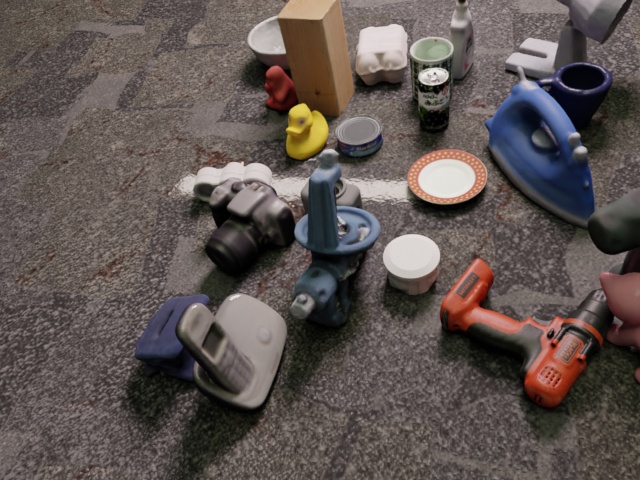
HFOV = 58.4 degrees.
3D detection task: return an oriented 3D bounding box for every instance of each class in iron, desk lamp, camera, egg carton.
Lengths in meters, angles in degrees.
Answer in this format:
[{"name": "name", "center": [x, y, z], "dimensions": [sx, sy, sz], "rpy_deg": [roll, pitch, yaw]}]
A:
[{"name": "iron", "center": [0.356, -0.151, 0.882], "dimensions": [0.118, 0.142, 0.257], "rpy_deg": [-19, 48, -4]}, {"name": "desk lamp", "center": [0.447, -0.392, 1.022], "dimensions": [0.202, 0.214, 0.118], "rpy_deg": [28, 60, 31]}, {"name": "camera", "center": [-0.130, -0.026, 0.910], "dimensions": [0.142, 0.101, 0.137], "rpy_deg": [25, 59, 30]}, {"name": "egg carton", "center": [0.128, -0.387, 1.187], "dimensions": [0.107, 0.069, 0.150], "rpy_deg": [-3, 49, 11]}]

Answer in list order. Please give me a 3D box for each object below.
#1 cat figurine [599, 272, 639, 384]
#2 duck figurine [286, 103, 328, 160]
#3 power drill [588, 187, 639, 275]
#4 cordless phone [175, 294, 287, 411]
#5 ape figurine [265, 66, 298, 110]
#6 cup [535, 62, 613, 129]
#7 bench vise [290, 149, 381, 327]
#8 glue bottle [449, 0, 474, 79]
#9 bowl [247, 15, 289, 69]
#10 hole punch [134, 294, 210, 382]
[{"name": "cat figurine", "center": [0.388, 0.093, 0.679], "dimensions": [0.067, 0.118, 0.127], "rpy_deg": [-21, 48, -6]}, {"name": "duck figurine", "center": [-0.029, -0.212, 1.059], "dimensions": [0.077, 0.086, 0.105], "rpy_deg": [17, 55, 25]}, {"name": "power drill", "center": [0.435, -0.013, 0.699], "dimensions": [0.229, 0.209, 0.075], "rpy_deg": [-18, 48, -3]}, {"name": "cordless phone", "center": [-0.114, 0.117, 0.725], "dimensions": [0.094, 0.185, 0.147], "rpy_deg": [3, 51, 16]}, {"name": "ape figurine", "center": [-0.083, -0.308, 1.150], "dimensions": [0.076, 0.092, 0.077], "rpy_deg": [-10, 48, 4]}, {"name": "cup", "center": [0.424, -0.238, 0.974], "dimensions": [0.117, 0.095, 0.091], "rpy_deg": [1, 50, 13]}, {"name": "bench vise", "center": [0.019, 0.002, 0.772], "dimensions": [0.121, 0.220, 0.207], "rpy_deg": [-3, 49, 10]}, {"name": "glue bottle", "center": [0.271, -0.401, 1.097], "dimensions": [0.037, 0.173, 0.078], "rpy_deg": [14, 54, 24]}, {"name": "bowl", "center": [-0.071, -0.426, 1.262], "dimensions": [0.167, 0.075, 0.167], "rpy_deg": [-6, 49, 7]}, {"name": "hole punch", "center": [-0.202, 0.131, 0.797], "dimensions": [0.100, 0.091, 0.109], "rpy_deg": [9, 52, 20]}]
